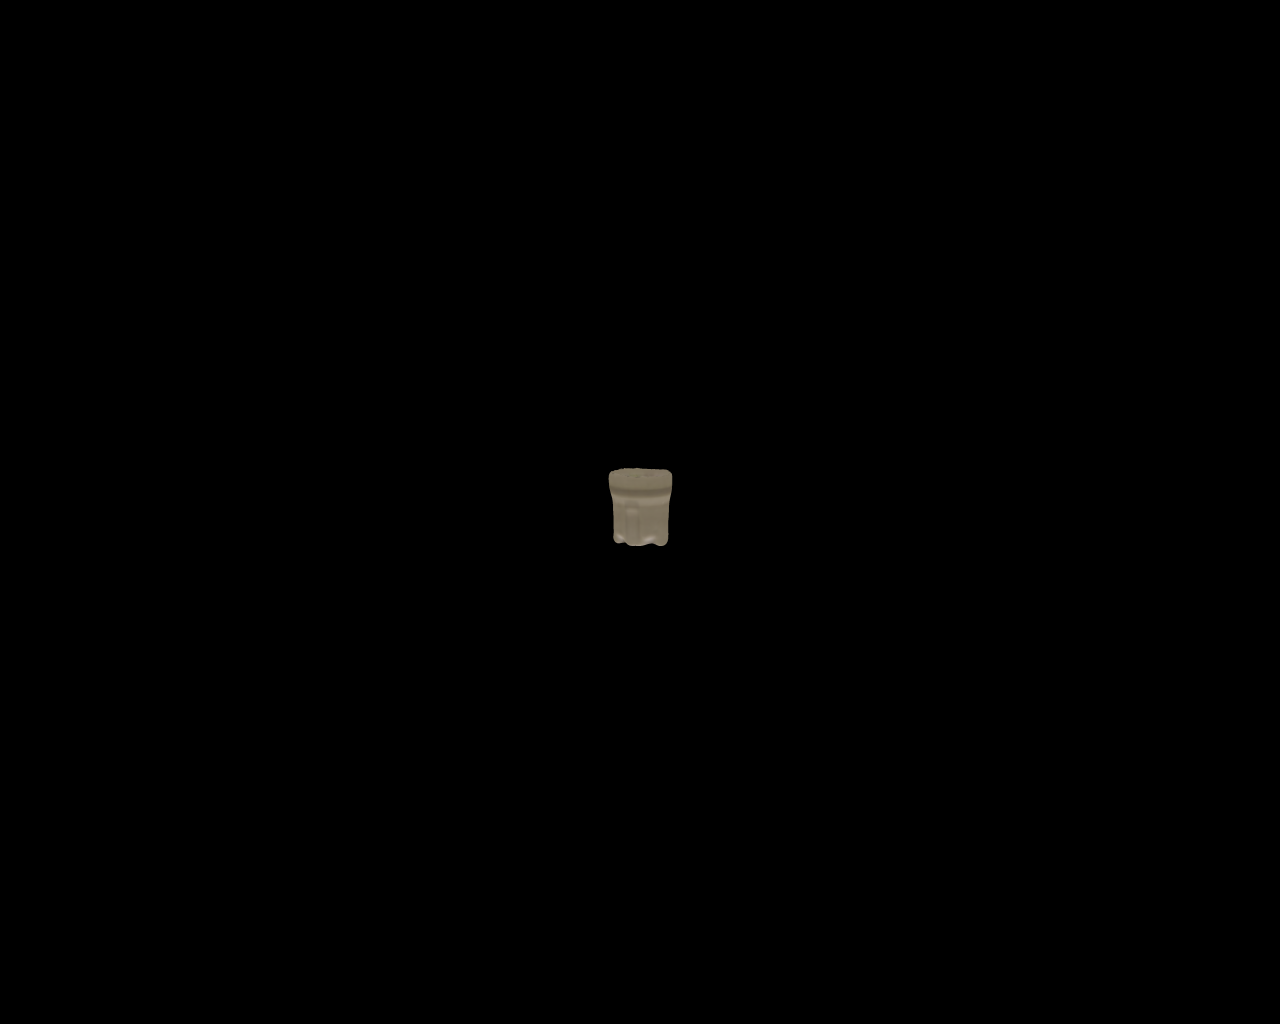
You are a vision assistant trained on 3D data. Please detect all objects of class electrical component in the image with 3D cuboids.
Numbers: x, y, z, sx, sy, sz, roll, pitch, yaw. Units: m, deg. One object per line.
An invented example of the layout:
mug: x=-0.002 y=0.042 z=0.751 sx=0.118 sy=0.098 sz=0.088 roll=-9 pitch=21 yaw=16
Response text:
electrical component: x=0.001 y=-0.003 z=0.650 sx=0.040 sy=0.046 sz=0.040 roll=0 pitch=11 yaw=0
